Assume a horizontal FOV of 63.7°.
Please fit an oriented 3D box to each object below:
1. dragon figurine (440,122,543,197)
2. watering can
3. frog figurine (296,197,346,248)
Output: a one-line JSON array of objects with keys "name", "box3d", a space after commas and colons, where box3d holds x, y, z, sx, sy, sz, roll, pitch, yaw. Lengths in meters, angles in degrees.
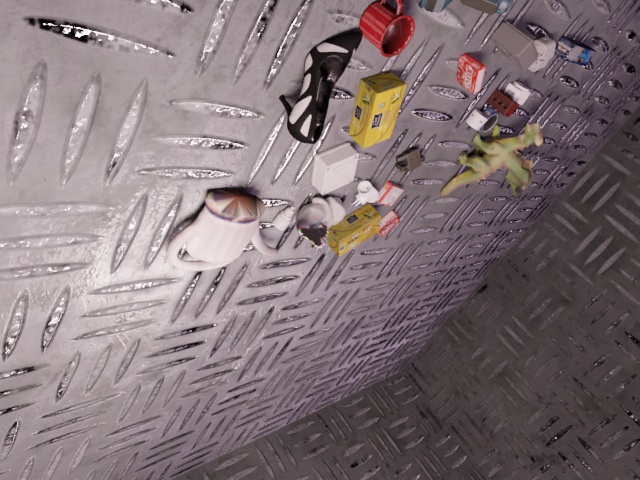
[{"name": "dragon figurine", "box3d": [0.620, -0.251, 1.806, 0.123, 0.246, 0.403, -10, 138, -50]}, {"name": "watering can", "box3d": [-0.199, -0.019, 1.237, 0.349, 0.105, 0.220, -6, 137, -48]}, {"name": "frog figurine", "box3d": [0.004, -0.073, 1.457, 0.134, 0.123, 0.163, 79, 28, -50]}]
